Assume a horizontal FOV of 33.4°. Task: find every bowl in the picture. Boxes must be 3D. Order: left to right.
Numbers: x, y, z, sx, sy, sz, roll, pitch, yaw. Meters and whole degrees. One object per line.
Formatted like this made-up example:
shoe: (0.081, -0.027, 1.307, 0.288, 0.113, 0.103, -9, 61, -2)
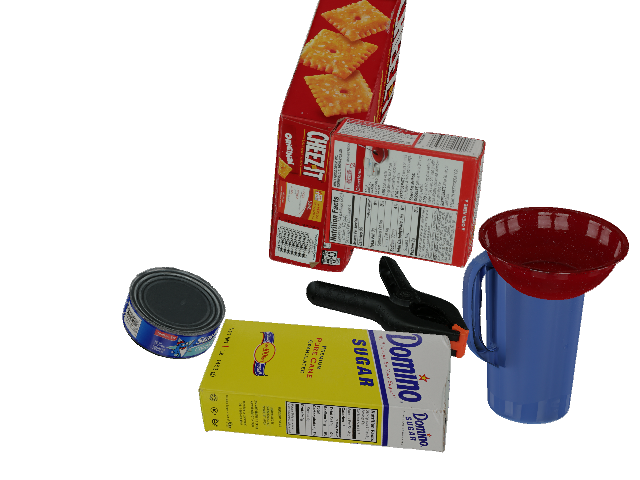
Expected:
bowl: (0.253, 0.020, 1.175, 0.162, 0.055, 0.162, -1, 27, 0)

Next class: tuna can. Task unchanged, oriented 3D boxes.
tuna can: (-0.129, 0.064, 0.933, 0.086, 0.034, 0.086, 16, 34, -11)

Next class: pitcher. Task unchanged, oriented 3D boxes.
pitcher: (0.265, 0.111, 1.380, 0.149, 0.243, 0.144, 5, 18, 16)

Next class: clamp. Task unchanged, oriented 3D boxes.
clamp: (0.084, 0.063, 1.070, 0.172, 0.039, 0.120, 26, 39, 30)

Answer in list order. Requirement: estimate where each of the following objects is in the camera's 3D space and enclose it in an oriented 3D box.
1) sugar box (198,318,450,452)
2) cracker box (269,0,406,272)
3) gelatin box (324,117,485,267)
sugar box: (0.007, 0.104, 0.787, 0.176, 0.048, 0.093, 1, 31, 8)
cracker box: (0.018, -0.106, 0.872, 0.072, 0.213, 0.164, 12, -41, 5)
gelatin box: (0.048, -0.029, 0.630, 0.089, 0.073, 0.030, 11, 31, 14)
